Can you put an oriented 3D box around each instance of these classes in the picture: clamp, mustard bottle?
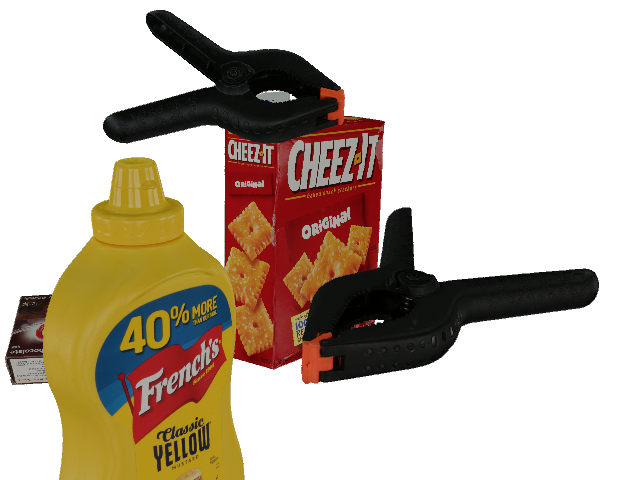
[{"bbox_3d":[-0.067,-0.119,0.783,0.171,0.120,0.039,4,-26,-1],"label":"clamp"},{"bbox_3d":[-0.081,0.057,0.494,0.058,0.192,0.096,15,22,42],"label":"mustard bottle"},{"bbox_3d":[0.054,0.034,0.686,0.209,0.036,0.165,-21,33,-38],"label":"clamp"}]

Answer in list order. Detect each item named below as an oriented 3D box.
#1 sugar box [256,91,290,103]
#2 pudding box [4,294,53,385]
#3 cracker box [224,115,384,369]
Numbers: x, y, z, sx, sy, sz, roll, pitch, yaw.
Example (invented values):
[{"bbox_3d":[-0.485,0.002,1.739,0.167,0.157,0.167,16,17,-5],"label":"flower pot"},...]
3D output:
[{"bbox_3d":[-0.050,-0.075,1.239,0.048,0.176,0.093,-6,26,-1],"label":"sugar box"},{"bbox_3d":[-0.222,0.087,0.974,0.113,0.039,0.090,-5,33,-2],"label":"pudding box"},{"bbox_3d":[-0.012,-0.005,0.994,0.072,0.214,0.163,12,15,36],"label":"cracker box"}]
